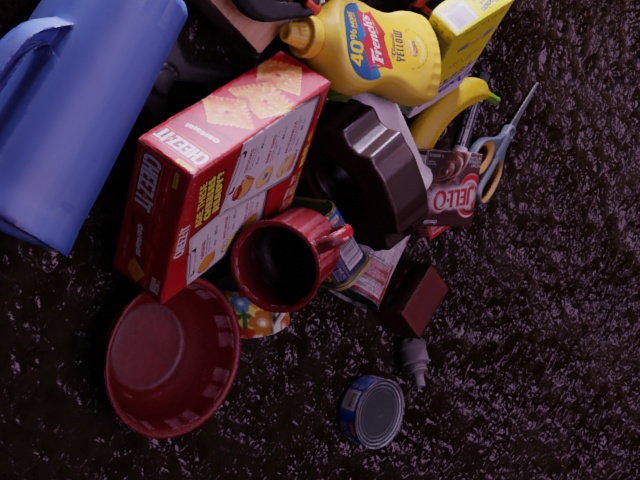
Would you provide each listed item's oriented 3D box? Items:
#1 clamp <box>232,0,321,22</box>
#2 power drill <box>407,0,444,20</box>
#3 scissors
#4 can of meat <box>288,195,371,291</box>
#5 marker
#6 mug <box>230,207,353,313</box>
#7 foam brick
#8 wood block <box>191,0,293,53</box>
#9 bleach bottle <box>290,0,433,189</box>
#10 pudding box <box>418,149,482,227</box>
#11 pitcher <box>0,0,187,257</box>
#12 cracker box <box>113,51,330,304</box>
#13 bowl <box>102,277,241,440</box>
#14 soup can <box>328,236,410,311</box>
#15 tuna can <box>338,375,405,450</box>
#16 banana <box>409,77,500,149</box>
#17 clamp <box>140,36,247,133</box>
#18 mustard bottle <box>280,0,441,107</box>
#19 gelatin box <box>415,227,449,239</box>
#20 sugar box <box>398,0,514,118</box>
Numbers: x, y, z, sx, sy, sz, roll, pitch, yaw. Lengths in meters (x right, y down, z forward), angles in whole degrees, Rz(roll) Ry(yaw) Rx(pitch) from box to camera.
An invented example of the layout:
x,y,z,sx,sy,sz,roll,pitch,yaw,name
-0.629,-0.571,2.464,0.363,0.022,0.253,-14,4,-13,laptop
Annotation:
x,y,z,sx,sy,sz,roll,pitch,yaw,name
-0.062,-0.256,0.947,0.171,0.039,0.120,15,108,-40,clamp
0.084,-0.284,1.169,0.187,0.057,0.185,7,132,-36,power drill
0.238,-0.144,1.399,0.096,0.016,0.201,42,68,-53,scissors
-0.007,0.001,1.141,0.057,0.102,0.084,-48,124,-26,can of meat
0.193,-0.160,1.358,0.020,0.020,0.121,25,80,-43,marker
-0.020,0.011,1.042,0.093,0.117,0.081,62,25,-5,mug
0.109,0.071,1.298,0.051,0.053,0.078,50,62,-36,foam brick
-0.035,-0.293,1.026,0.206,0.091,0.090,-48,129,-2,wood block
0.035,-0.156,1.152,0.068,0.103,0.251,-49,127,-40,bleach bottle
0.142,-0.062,1.266,0.113,0.039,0.090,-1,102,-45,pudding box
-0.214,-0.120,0.877,0.144,0.149,0.243,32,81,-25,pitcher
-0.092,-0.063,0.999,0.213,0.072,0.164,-40,158,-44,cracker box
-0.156,0.110,1.050,0.161,0.055,0.162,-9,103,-42,bowl
0.056,0.021,1.227,0.068,0.069,0.102,38,71,-41,soup can
0.062,0.207,1.288,0.085,0.034,0.086,-9,104,-42,tuna can
0.150,-0.142,1.299,0.197,0.037,0.069,-43,107,-23,banana
-0.146,-0.159,1.022,0.164,0.036,0.210,-49,126,-18,clamp
0.037,-0.191,1.062,0.191,0.058,0.096,3,78,-42,mustard bottle
0.151,-0.053,1.329,0.089,0.030,0.073,-31,117,-36,gelatin box
0.144,-0.213,1.200,0.093,0.176,0.048,-34,76,-23,sugar box
